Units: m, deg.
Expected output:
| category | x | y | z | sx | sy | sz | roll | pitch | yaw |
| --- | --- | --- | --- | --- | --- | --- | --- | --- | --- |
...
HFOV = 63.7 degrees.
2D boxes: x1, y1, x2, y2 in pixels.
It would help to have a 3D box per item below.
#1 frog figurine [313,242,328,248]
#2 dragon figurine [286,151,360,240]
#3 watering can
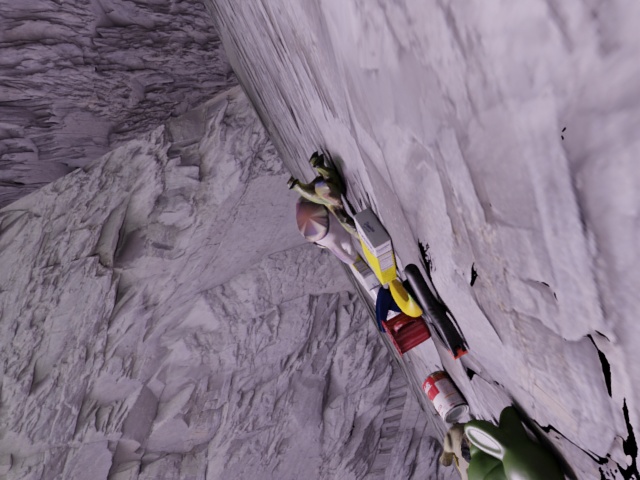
| category | x | y | z | sx | sy | sz | roll | pitch | yaw |
| --- | --- | --- | --- | --- | --- | --- | --- | --- | --- |
| frog figurine | 0.033 | -0.053 | 1.910 | 0.138 | 0.123 | 0.159 | -58 | -25 | -84 |
| dragon figurine | 0.043 | -0.091 | 1.280 | 0.240 | 0.122 | 0.415 | 44 | -174 | -19 |
| watering can | 0.005 | -0.078 | 1.552 | 0.222 | 0.103 | 0.354 | 27 | -149 | -53 |
